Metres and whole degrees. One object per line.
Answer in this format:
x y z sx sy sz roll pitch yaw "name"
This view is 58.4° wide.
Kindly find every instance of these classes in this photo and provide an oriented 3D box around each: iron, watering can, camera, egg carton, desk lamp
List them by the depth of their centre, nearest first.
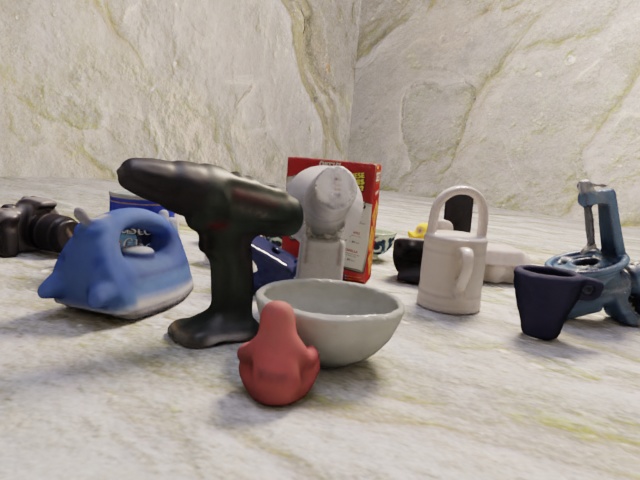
-0.250 0.018 0.785 0.118 0.141 0.259 8 10 19 "iron"
0.007 0.003 0.785 0.118 0.213 0.203 4 9 -7 "desk lamp"
0.209 0.010 0.907 0.101 0.194 0.172 0 10 -25 "watering can"
-0.511 -0.024 1.037 0.136 0.101 0.143 10 10 27 "camera"
0.339 0.046 1.143 0.150 0.069 0.107 4 9 -7 "egg carton"

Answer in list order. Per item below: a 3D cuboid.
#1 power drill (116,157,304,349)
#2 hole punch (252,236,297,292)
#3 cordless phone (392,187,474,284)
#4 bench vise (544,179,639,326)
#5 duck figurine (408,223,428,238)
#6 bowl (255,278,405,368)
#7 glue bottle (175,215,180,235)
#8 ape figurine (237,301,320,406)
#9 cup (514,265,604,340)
-0.124 0.013 0.670 0.230 0.208 0.075 -3 12 -40 "power drill"
-0.081 0.035 0.924 0.101 0.091 0.108 5 9 1 "hole punch"
0.212 -0.010 1.060 0.147 0.185 0.094 7 10 14 "cordless phone"
0.446 0.018 0.898 0.208 0.220 0.121 0 10 -25 "bench vise"
0.240 0.005 1.289 0.104 0.086 0.077 4 9 -3 "duck figurine"
0.008 0.097 0.641 0.167 0.075 0.167 5 9 -1 "bowl"
-0.285 -0.046 1.057 0.037 0.173 0.077 -5 13 -44 "glue bottle"
-0.039 0.101 0.536 0.077 0.092 0.076 6 9 10 "ape figurine"
0.322 0.089 0.789 0.117 0.095 0.092 6 9 9 "cup"
